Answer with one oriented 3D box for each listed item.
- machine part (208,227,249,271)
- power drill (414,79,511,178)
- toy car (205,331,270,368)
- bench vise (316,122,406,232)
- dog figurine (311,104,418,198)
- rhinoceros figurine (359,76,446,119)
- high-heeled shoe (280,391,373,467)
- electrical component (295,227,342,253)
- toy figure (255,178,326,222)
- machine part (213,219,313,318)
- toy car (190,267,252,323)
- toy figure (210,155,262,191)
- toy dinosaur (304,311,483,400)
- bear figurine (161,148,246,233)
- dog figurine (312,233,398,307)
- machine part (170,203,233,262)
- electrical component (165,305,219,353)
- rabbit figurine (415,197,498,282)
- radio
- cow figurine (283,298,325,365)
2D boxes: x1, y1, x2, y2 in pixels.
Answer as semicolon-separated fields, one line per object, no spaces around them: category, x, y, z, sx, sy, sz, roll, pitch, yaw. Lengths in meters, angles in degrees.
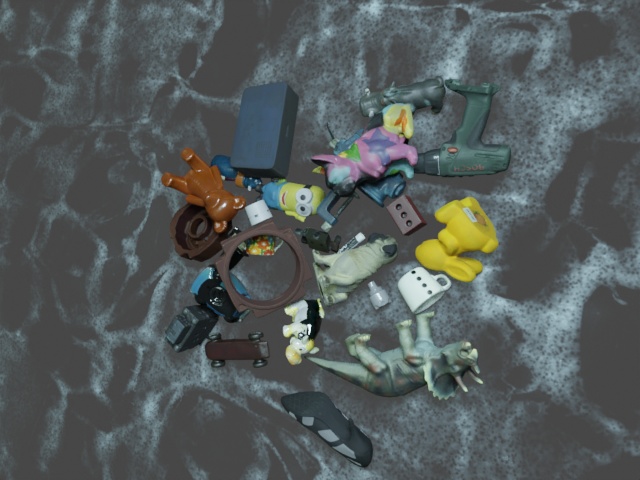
machine part;-0.236;0.038;1.408;0.084;0.039;0.139;40;102;12
power drill;0.290;-0.231;1.137;0.232;0.086;0.207;9;109;19
toy car;-0.211;0.280;1.381;0.202;0.053;0.089;-9;90;27
bench vise;0.068;-0.130;1.232;0.224;0.129;0.240;40;94;15
dog figurine;0.089;-0.187;1.123;0.219;0.108;0.191;-6;78;-2
rhinoceros figurine;0.183;-0.309;1.194;0.190;0.112;0.073;-8;88;15
high-heeled shoe;0.016;0.452;1.286;0.249;0.086;0.145;8;123;41
electrical component;-0.002;-0.004;1.279;0.102;0.078;0.045;12;63;23
toy figure;-0.071;-0.107;1.316;0.180;0.089;0.082;12;131;33
machine part;-0.134;0.068;1.276;0.201;0.087;0.201;-25;100;-8
toy car;-0.238;0.128;1.368;0.161;0.103;0.109;37;112;-7
toy figure;-0.211;-0.172;1.392;0.155;0.058;0.064;29;106;17
toy dinosaur;0.168;0.281;1.188;0.405;0.131;0.192;-24;79;28
bear figurine;-0.283;-0.117;1.324;0.120;0.131;0.196;-48;51;7
dog figurine;0.089;0.072;1.246;0.191;0.172;0.121;-15;65;-9
machine part;-0.311;-0.030;1.409;0.179;0.056;0.179;-11;66;26
electrical component;-0.336;0.228;1.393;0.058;0.134;0.115;37;105;20
rabbit figurine;0.289;0.011;1.155;0.173;0.122;0.162;-39;83;32
radio;-0.137;-0.268;1.327;0.131;0.073;0.229;1;74;25
cow figurine;-0.033;0.213;1.259;0.098;0.068;0.167;-17;42;16
